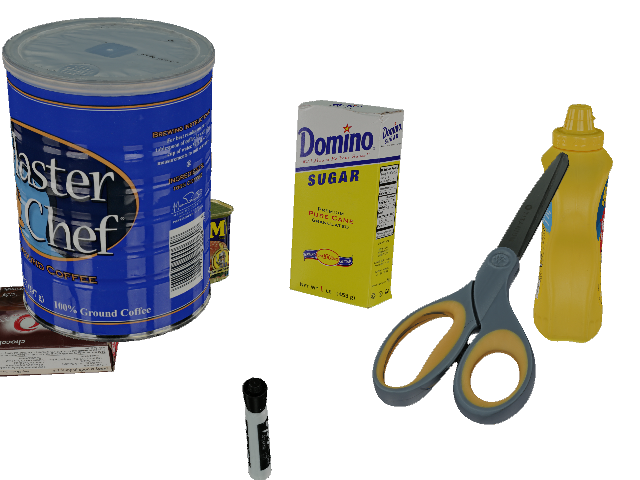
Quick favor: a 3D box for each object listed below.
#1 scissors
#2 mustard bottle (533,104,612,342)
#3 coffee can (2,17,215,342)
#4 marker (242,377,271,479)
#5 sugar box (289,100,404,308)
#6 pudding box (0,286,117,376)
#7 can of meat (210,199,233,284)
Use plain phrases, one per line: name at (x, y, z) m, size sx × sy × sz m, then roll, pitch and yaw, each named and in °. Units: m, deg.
scissors at (0.113, 0.028, 0.605) m, size 0.201 × 0.016 × 0.096 m, roll -42°, pitch 50°, yaw -20°
mustard bottle at (0.211, -0.018, 0.894) m, size 0.058 × 0.192 × 0.096 m, roll 3°, pitch 19°, yaw 14°
coffee can at (-0.107, -0.033, 0.554) m, size 0.103 × 0.140 × 0.103 m, roll 3°, pitch 28°, yaw -2°
marker at (-0.049, 0.148, 0.834) m, size 0.020 × 0.020 × 0.121 m, roll 0°, pitch -44°, yaw -1°
sugar box at (0.022, -0.035, 0.967) m, size 0.093 × 0.176 × 0.048 m, roll 11°, pitch 18°, yaw 34°
pudding box at (-0.236, 0.079, 0.954) m, size 0.113 × 0.039 × 0.090 m, roll -4°, pitch 33°, yaw -1°
can of meat at (-0.148, 0.005, 1.187) m, size 0.101 × 0.084 × 0.058 m, roll -12°, pitch 23°, yaw -39°
